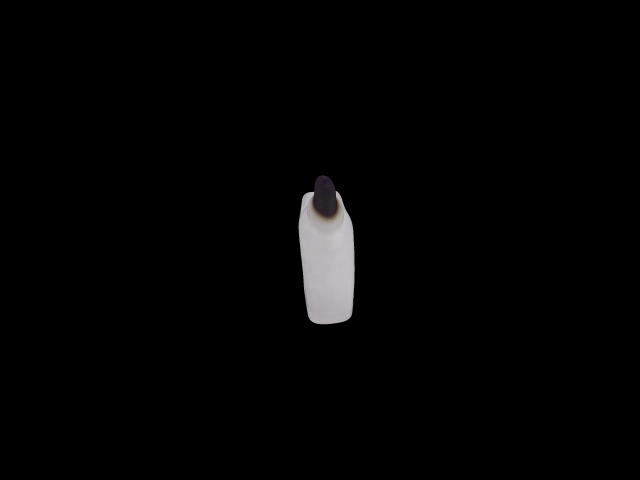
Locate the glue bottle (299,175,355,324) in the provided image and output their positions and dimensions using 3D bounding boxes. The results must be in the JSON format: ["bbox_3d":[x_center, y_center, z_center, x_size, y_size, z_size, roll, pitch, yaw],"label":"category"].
[{"bbox_3d":[0.004,0.001,0.400,0.037,0.173,0.078,-8,66,-3],"label":"glue bottle"}]
